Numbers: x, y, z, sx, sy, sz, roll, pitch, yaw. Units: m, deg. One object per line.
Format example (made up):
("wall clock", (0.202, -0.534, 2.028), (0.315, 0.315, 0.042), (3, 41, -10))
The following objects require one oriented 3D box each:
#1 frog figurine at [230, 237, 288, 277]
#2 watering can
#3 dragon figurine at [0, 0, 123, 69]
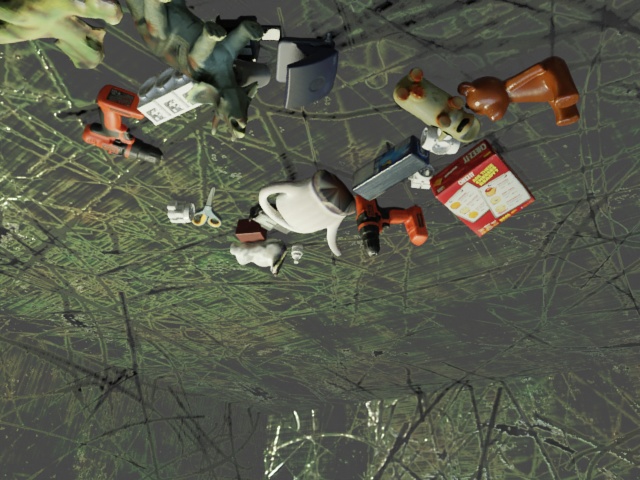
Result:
("frog figurine", (-0.184, 0.032, 1.554), (0.160, 0.122, 0.137), (28, 5, 5))
("watering can", (0.004, -0.069, 1.362), (0.222, 0.106, 0.343), (-25, -43, 37))
("dragon figurine", (-0.522, -0.383, 0.949), (0.408, 0.124, 0.240), (-11, -27, 33))
